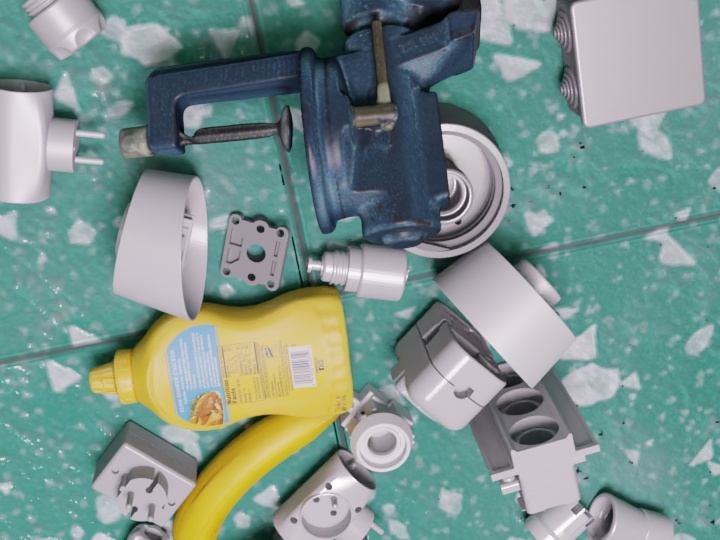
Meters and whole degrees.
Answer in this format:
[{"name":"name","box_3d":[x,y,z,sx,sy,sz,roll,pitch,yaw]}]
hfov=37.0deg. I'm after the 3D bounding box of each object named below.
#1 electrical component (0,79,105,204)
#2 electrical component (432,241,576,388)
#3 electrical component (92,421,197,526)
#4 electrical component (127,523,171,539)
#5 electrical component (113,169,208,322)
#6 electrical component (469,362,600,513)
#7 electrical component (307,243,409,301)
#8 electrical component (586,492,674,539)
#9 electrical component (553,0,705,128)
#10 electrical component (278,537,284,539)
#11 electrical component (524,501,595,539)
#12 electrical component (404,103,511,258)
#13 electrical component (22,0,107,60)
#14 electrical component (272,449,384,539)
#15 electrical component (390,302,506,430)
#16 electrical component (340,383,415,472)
[{"name":"electrical component","box_3d":[-0.216,-0.087,0.739,0.079,0.043,0.077,4,110,-9]},{"name":"electrical component","box_3d":[0.111,0.026,0.786,0.060,0.108,0.108,-43,109,3]},{"name":"electrical component","box_3d":[-0.165,0.165,0.819,0.066,0.076,0.047,34,103,-17]},{"name":"electrical component","box_3d":[-0.178,0.236,0.867,0.035,0.035,0.061,23,109,-14]},{"name":"electrical component","box_3d":[-0.133,-0.019,0.745,0.064,0.099,0.099,14,108,-5]},{"name":"electrical component","box_3d":[0.126,0.123,0.813,0.079,0.121,0.063,-16,114,0]},{"name":"electrical component","box_3d":[0.000,0.000,0.796,0.078,0.040,0.040,6,109,-9]},{"name":"electrical component","box_3d":[0.229,0.216,0.902,0.065,0.044,0.044,18,107,-18]},{"name":"electrical component","box_3d":[0.188,-0.155,0.756,0.100,0.048,0.099,-12,111,-2]},{"name":"electrical component","box_3d":[-0.104,0.312,0.864,0.186,0.060,0.105,-39,78,8]},{"name":"electrical component","box_3d":[0.167,0.210,0.894,0.046,0.040,0.040,-41,109,3]},{"name":"electrical component","box_3d":[0.056,-0.060,0.770,0.108,0.060,0.108,-2,110,-6]},{"name":"electrical component","box_3d":[-0.201,-0.174,0.708,0.043,0.043,0.062,-35,109,7]},{"name":"electrical component","box_3d":[-0.016,0.196,0.865,0.079,0.044,0.077,41,101,-18]},{"name":"electrical component","box_3d":[0.063,0.073,0.801,0.054,0.095,0.059,39,102,-18]},{"name":"electrical component","box_3d":[0.015,0.125,0.836,0.066,0.055,0.048,36,102,-17]}]
